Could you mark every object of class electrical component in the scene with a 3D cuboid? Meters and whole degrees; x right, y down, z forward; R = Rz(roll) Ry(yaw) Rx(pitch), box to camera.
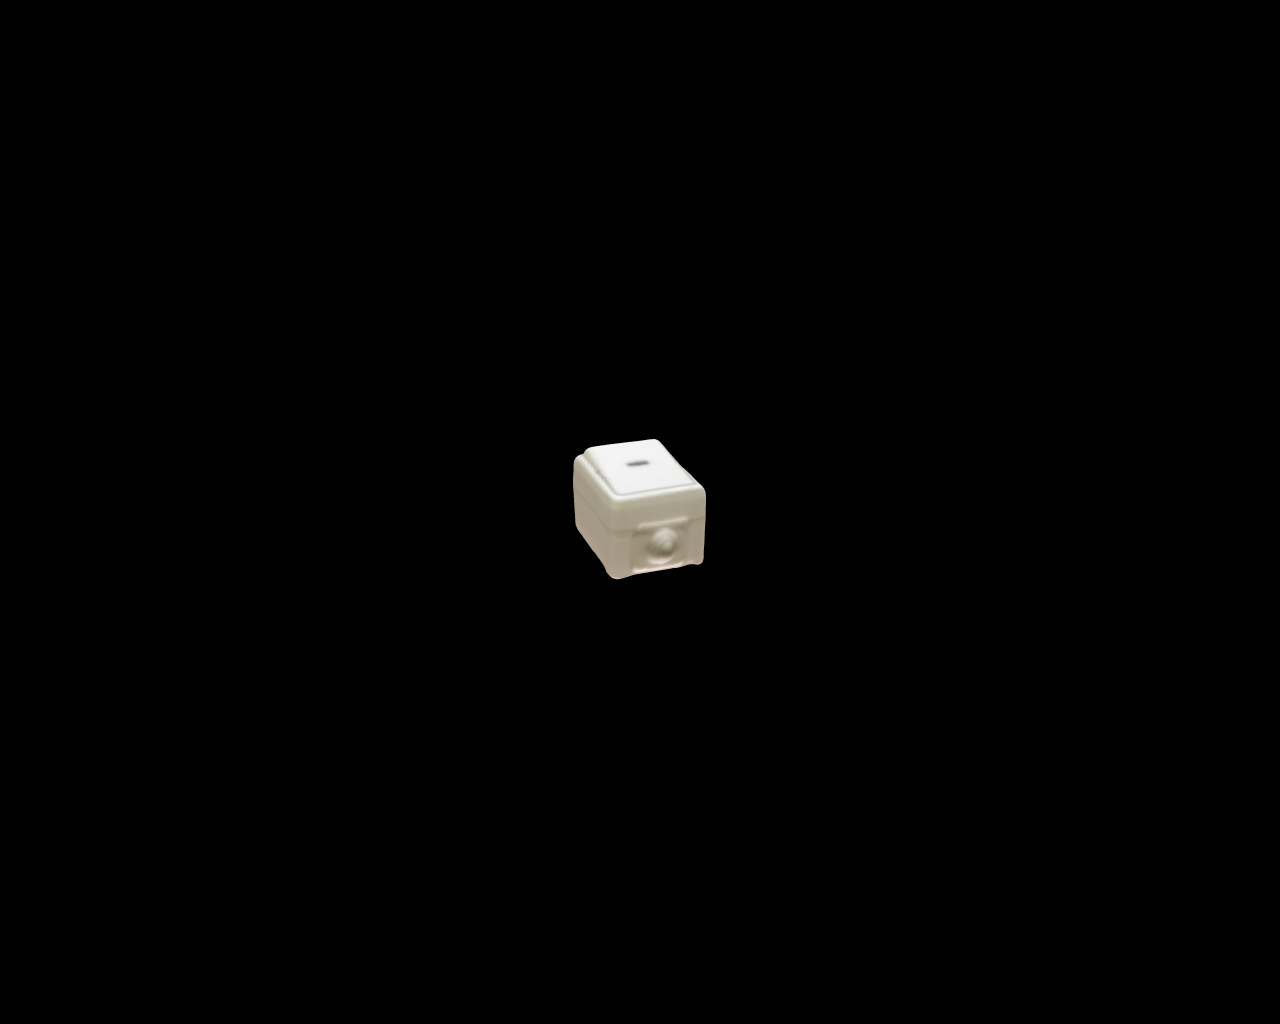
[{"bbox_3d":[0.001,-0.003,0.650,0.062,0.061,0.096,-8,26,-18],"label":"electrical component"}]
